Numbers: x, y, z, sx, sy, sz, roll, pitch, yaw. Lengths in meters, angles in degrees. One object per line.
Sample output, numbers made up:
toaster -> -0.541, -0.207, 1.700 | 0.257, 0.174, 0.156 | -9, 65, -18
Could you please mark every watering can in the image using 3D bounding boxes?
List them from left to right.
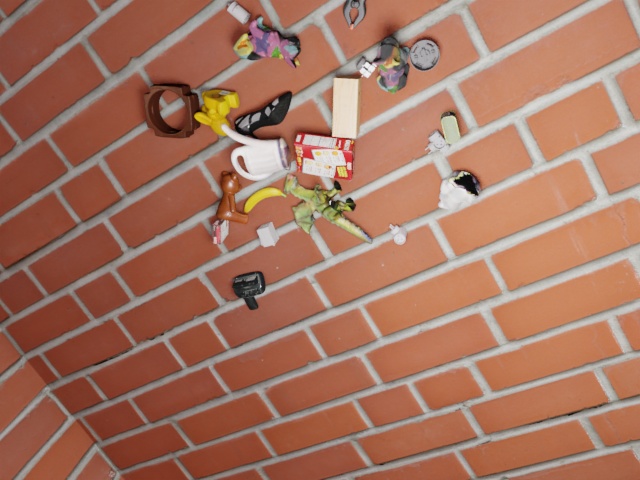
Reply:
watering can -> -0.227, -0.328, 1.910 | 0.224, 0.106, 0.341 | -11, 152, 3

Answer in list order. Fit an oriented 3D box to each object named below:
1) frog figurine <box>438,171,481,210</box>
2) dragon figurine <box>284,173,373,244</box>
frog figurine -> 0.505, -0.173, 1.884 | 0.137, 0.125, 0.156 | 15, 152, -2
dragon figurine -> 0.006, -0.102, 2.036 | 0.239, 0.124, 0.408 | -29, 102, 40
